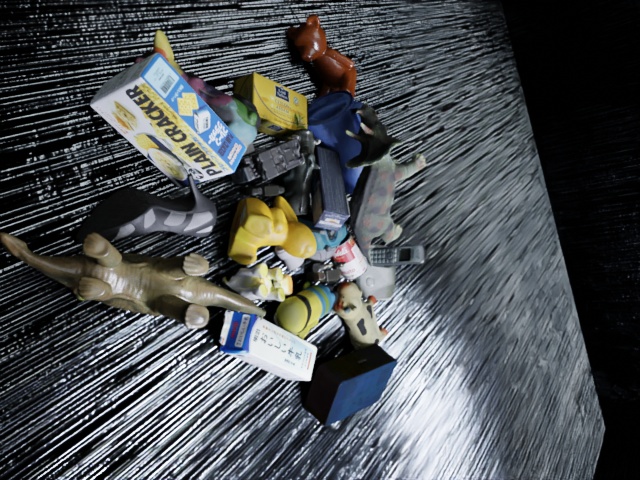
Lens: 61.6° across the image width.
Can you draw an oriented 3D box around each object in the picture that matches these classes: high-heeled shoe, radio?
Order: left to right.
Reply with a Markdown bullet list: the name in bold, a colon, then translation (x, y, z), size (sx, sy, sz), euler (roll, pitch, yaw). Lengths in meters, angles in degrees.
- **high-heeled shoe**: translation (-0.289, -0.020, 0.929), size (0.249, 0.086, 0.145), euler (-32, 141, -30)
- **radio**: translation (0.072, 0.330, 1.231), size (0.229, 0.073, 0.131), euler (-4, 120, -49)

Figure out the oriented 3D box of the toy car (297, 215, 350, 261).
- **toy car**: translation (-0.003, -0.004, 1.236), size (0.161, 0.109, 0.102), euler (-14, 117, -62)

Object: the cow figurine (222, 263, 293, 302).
- **cow figurine**: translation (-0.121, 0.092, 1.082), size (0.167, 0.098, 0.068), euler (25, 59, -66)

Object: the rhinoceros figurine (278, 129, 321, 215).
- **rhinoceros figurine**: translation (-0.048, -0.147, 1.175), size (0.073, 0.112, 0.190), euler (9, 83, -21)

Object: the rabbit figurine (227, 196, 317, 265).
- **rabbit figurine**: translation (-0.091, -0.013, 1.091), size (0.173, 0.121, 0.162), euler (18, 25, -15)

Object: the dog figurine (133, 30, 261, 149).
- **dog figurine**: translation (-0.226, -0.258, 0.950), size (0.219, 0.192, 0.108), euler (55, 50, -50)

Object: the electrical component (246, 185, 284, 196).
- **electrical component**: translation (-0.120, -0.101, 1.103), size (0.094, 0.063, 0.021), euler (-13, 103, -51)

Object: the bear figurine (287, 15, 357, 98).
- **bear figurine**: translation (0.002, -0.430, 1.298), size (0.195, 0.120, 0.132), euler (37, 60, -39)

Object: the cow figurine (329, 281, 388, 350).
- **cow figurine**: translation (0.087, 0.187, 1.313), size (0.127, 0.086, 0.194), euler (-42, 120, -47)

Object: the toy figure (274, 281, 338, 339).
- **toy figure**: translation (-0.029, 0.142, 1.174), size (0.180, 0.082, 0.089), euler (-26, 132, -48)

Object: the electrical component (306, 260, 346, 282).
- **electrical component**: translation (0.013, 0.072, 1.243), size (0.102, 0.078, 0.045), euler (-4, 92, -48)

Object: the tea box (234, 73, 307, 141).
- **tea box**: translation (-0.106, -0.287, 1.178), size (0.169, 0.068, 0.098), euler (8, 78, -49)

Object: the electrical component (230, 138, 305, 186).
- **electrical component**: translation (-0.116, -0.155, 1.096), size (0.134, 0.115, 0.058), euler (-30, 105, -33)

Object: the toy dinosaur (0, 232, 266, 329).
- **toy dinosaur**: translation (-0.246, 0.071, 0.829), size (0.471, 0.199, 0.105), euler (24, 74, -35)

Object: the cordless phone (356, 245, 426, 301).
- **cordless phone**: translation (0.185, 0.082, 1.369), size (0.088, 0.184, 0.146), euler (26, 63, -50)

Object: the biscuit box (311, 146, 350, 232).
- **biscuit box**: translation (0.016, -0.116, 1.189), size (0.063, 0.059, 0.203), euler (11, 49, -20)

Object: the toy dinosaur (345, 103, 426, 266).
- **toy dinosaur**: translation (0.118, -0.092, 1.215), size (0.192, 0.131, 0.404), euler (-13, 120, -42)
